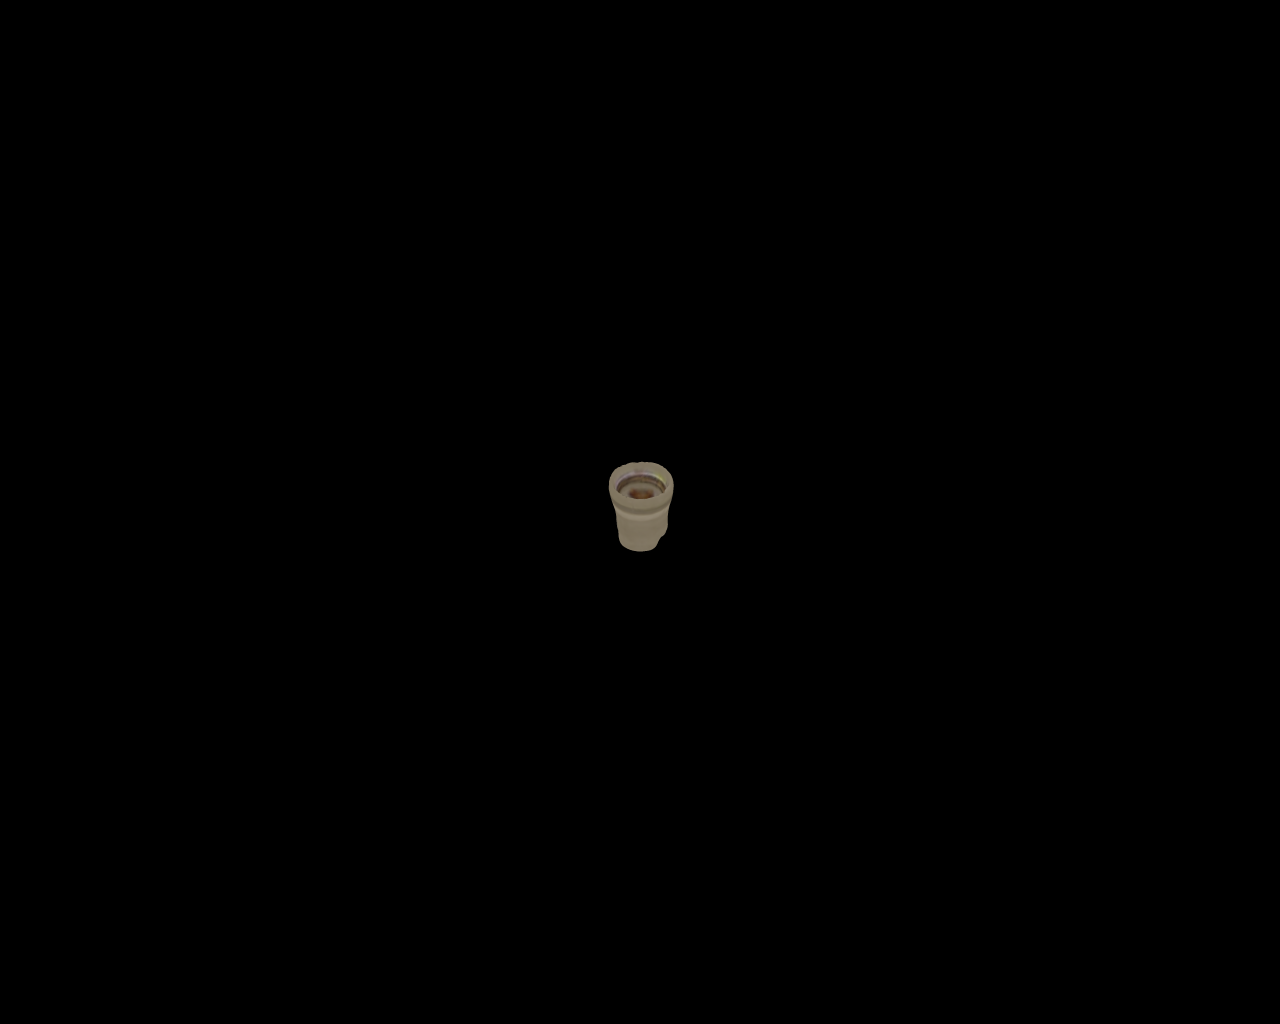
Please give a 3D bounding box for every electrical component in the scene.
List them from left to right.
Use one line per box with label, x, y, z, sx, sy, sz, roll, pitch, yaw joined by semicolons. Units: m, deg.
electrical component;0.001;-0.003;0.650;0.040;0.046;0.040;0;40;0
